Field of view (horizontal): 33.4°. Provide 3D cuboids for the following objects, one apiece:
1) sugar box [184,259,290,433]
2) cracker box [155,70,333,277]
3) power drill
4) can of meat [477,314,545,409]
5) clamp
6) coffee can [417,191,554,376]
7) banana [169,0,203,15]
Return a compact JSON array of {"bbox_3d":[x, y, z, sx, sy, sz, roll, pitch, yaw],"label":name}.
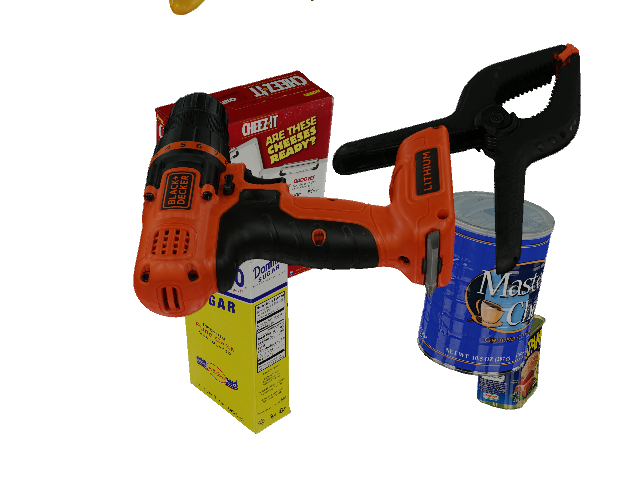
[{"bbox_3d":[-0.069,0.060,0.856,0.048,0.176,0.093,-29,42,-34],"label":"sugar box"},{"bbox_3d":[-0.078,-0.047,1.062,0.163,0.214,0.072,-20,43,-29],"label":"cracker box"},{"bbox_3d":[-0.014,-0.030,0.652,0.187,0.057,0.184,-2,45,4],"label":"power drill"},{"bbox_3d":[0.211,0.132,1.190,0.058,0.084,0.101,8,13,25],"label":"can of meat"},{"bbox_3d":[0.137,-0.073,0.803,0.209,0.165,0.036,-37,-31,-19],"label":"clamp"},{"bbox_3d":[0.149,0.038,0.974,0.103,0.140,0.103,6,22,-3],"label":"coffee can"},{"bbox_3d":[-0.080,-0.253,1.012,0.197,0.070,0.037,-22,-27,-46],"label":"banana"}]
